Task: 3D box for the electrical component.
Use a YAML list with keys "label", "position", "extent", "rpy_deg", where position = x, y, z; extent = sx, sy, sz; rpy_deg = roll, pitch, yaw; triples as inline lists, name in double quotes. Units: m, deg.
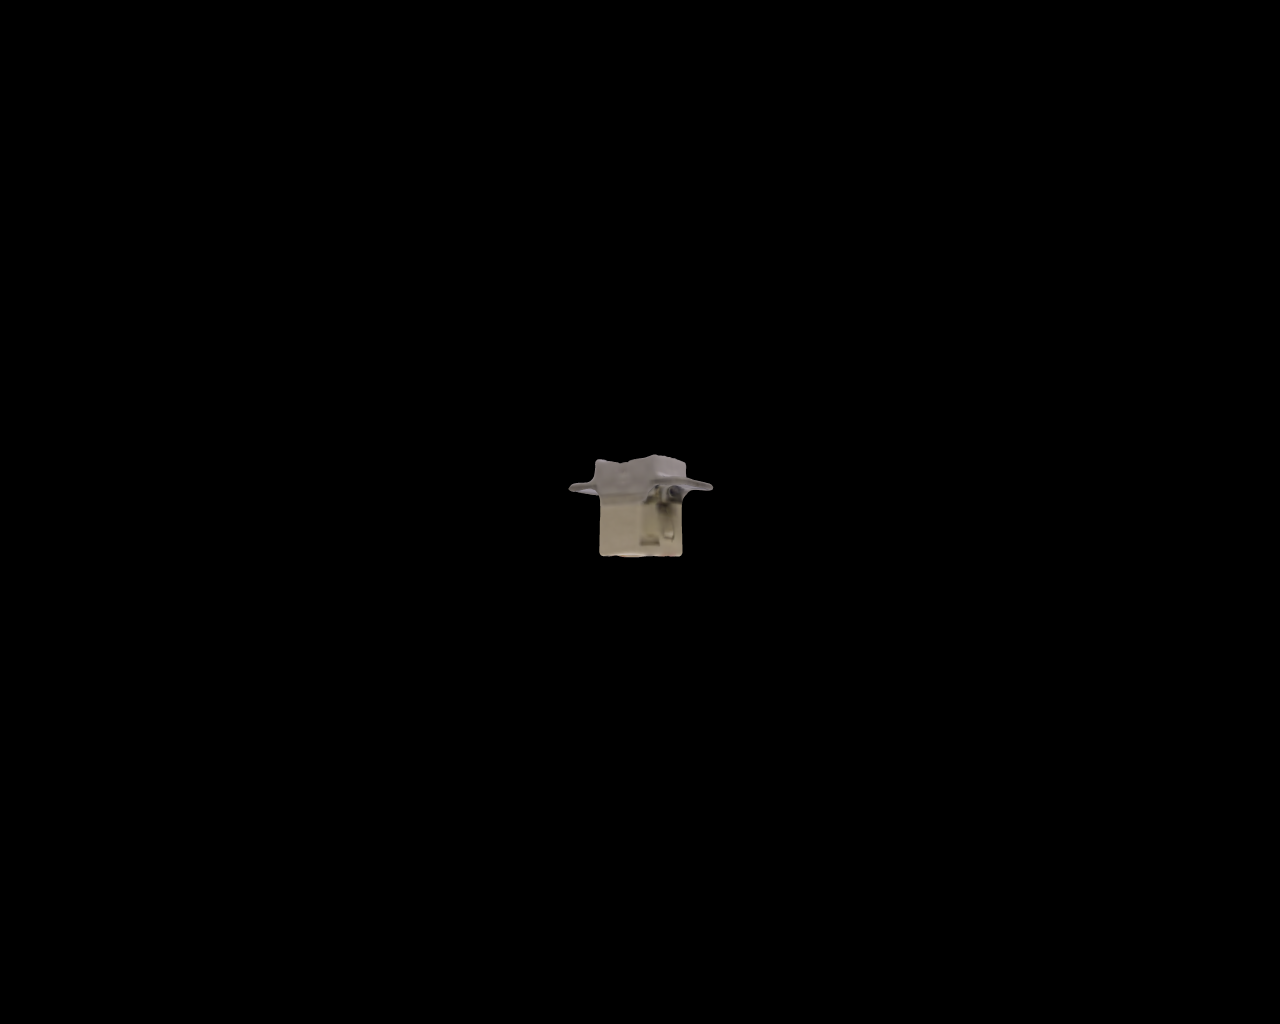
- label: "electrical component"
  position: [0.001, -0.003, 0.650]
  extent: [0.081, 0.063, 0.042]
  rpy_deg: [-3, -6, 33]
